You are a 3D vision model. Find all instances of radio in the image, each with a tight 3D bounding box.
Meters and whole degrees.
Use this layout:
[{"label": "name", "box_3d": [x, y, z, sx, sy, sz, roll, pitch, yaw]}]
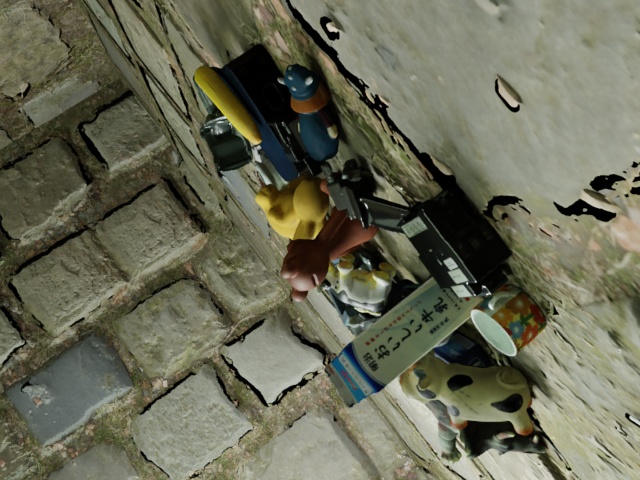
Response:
[{"label": "radio", "box_3d": [-0.083, -0.214, 0.930, 0.229, 0.073, 0.131, 55, 167, -15]}]

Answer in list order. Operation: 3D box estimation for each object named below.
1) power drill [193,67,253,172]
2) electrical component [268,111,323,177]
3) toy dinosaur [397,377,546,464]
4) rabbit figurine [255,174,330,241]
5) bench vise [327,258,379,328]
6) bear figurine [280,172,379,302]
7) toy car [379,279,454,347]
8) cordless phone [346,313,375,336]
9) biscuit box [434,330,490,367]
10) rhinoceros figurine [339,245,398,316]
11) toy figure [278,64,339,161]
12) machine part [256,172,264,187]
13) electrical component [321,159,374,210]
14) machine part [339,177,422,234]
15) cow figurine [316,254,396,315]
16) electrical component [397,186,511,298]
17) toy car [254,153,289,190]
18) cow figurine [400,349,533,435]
[{"label": "power drill", "box_3d": [-0.177, -0.213, 1.059, 0.207, 0.086, 0.231, -97, -11, -56]}, {"label": "electrical component", "box_3d": [-0.022, -0.155, 0.856, 0.119, 0.075, 0.048, 62, 167, -19]}, {"label": "toy dinosaur", "box_3d": [0.229, 0.272, 1.027, 0.405, 0.131, 0.191, 49, 156, 41]}, {"label": "rabbit figurine", "box_3d": [-0.038, -0.057, 1.027, 0.173, 0.122, 0.162, -29, 73, 60]}, {"label": "bench vise", "box_3d": [0.035, 0.094, 1.182, 0.223, 0.129, 0.241, 107, 147, -52]}, {"label": "bear figurine", "box_3d": [0.000, -0.001, 0.913, 0.132, 0.196, 0.120, 45, 169, 38]}, {"label": "toy car", "box_3d": [0.172, 0.128, 0.889, 0.103, 0.109, 0.162, 33, 160, -13]}, {"label": "cordless phone", "box_3d": [0.104, 0.145, 1.260, 0.147, 0.089, 0.184, 41, 152, 49]}, {"label": "biscuit box", "box_3d": [0.211, 0.185, 0.958, 0.062, 0.059, 0.203, 61, 167, -24]}, {"label": "rhinoceros figurine", "box_3d": [0.089, 0.064, 1.051, 0.190, 0.073, 0.112, 50, 169, 14]}, {"label": "toy figure", "box_3d": [-0.013, -0.186, 0.772, 0.058, 0.064, 0.154, -83, -19, -46]}, {"label": "machine part", "box_3d": [-0.085, -0.105, 1.285, 0.179, 0.056, 0.179, 52, 169, 14]}, {"label": "electrical component", "box_3d": [0.051, -0.077, 0.819, 0.045, 0.078, 0.102, -87, -19, -50]}, {"label": "machine part", "box_3d": [0.086, -0.042, 0.758, 0.139, 0.039, 0.084, 23, 141, 35]}, {"label": "cow figurine", "box_3d": [0.048, 0.078, 0.982, 0.167, 0.068, 0.098, 13, 113, 13]}, {"label": "electrical component", "box_3d": [0.163, 0.009, 0.650, 0.134, 0.058, 0.115, 53, 170, 0]}, {"label": "toy car", "box_3d": [-0.062, -0.105, 1.152, 0.201, 0.073, 0.056, 56, 171, -13]}, {"label": "cow figurine", "box_3d": [0.216, 0.223, 0.816, 0.195, 0.085, 0.127, -3, 124, 28]}]
